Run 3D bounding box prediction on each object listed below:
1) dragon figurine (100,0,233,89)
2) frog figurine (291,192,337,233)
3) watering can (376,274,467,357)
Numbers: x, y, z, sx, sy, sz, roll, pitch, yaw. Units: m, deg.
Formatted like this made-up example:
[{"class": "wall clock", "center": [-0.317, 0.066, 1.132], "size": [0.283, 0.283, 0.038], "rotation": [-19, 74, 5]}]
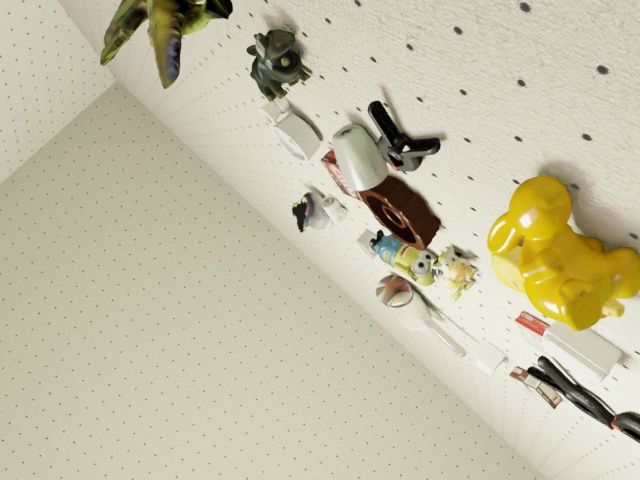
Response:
[{"class": "dragon figurine", "center": [-0.248, -0.332, 0.769], "size": [0.240, 0.420, 0.121], "rotation": [-22, -42, 37]}, {"class": "frog figurine", "center": [0.005, -0.079, 1.568], "size": [0.159, 0.121, 0.139], "rotation": [6, 24, -36]}, {"class": "watering can", "center": [0.298, 0.227, 1.601], "size": [0.221, 0.105, 0.351], "rotation": [49, -10, -31]}]
